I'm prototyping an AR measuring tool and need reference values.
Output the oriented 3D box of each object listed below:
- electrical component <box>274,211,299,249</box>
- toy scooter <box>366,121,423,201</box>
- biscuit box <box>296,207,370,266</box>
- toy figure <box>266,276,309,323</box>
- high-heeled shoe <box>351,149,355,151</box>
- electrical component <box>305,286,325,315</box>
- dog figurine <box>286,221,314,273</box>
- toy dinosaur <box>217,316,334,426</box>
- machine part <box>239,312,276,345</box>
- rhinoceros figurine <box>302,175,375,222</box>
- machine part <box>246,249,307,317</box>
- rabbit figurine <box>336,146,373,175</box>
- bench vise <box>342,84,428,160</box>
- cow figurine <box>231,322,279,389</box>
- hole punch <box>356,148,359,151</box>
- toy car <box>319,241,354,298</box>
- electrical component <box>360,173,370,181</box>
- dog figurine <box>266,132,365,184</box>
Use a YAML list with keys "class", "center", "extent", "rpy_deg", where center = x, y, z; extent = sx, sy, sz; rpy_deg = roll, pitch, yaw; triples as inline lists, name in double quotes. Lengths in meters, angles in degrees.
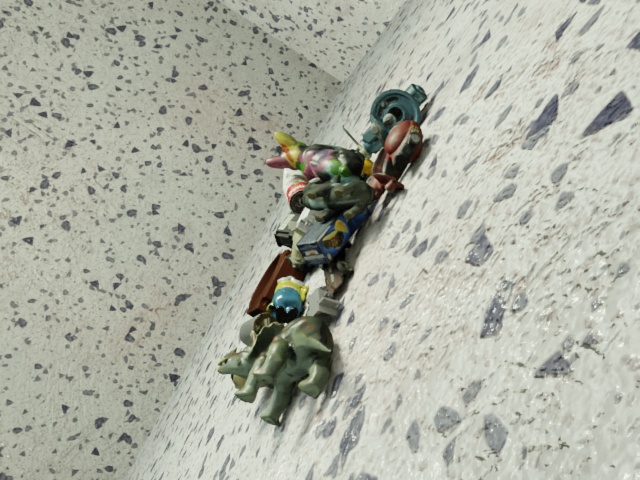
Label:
- class: "electrical component"
  center: [-0.045, -0.025, 1.507]
  extent: [0.115, 0.134, 0.058]
  rpy_deg: [-54, -40, -37]
- class: "toy scooter"
  center: [0.153, -0.154, 1.087]
  extent: [0.183, 0.075, 0.135]
  rpy_deg: [-60, 11, 14]
- class: "biscuit box"
  center: [0.032, -0.026, 1.152]
  extent: [0.063, 0.059, 0.203]
  rpy_deg: [-10, 28, 41]
- class: "toy figure"
  center: [-0.083, 0.150, 1.315]
  extent: [0.089, 0.082, 0.180]
  rpy_deg: [-53, 13, 17]
- class: "high-heeled shoe"
  center: [0.027, -0.228, 1.675]
  extent: [0.086, 0.145, 0.249]
  rpy_deg: [-46, 18, 48]
- class: "electrical component"
  center: [-0.008, 0.143, 1.148]
  extent: [0.063, 0.021, 0.094]
  rpy_deg: [-48, 16, 47]
- class: "dog figurine"
  center: [-0.007, -0.006, 1.396]
  extent: [0.172, 0.121, 0.190]
  rpy_deg: [-28, -17, -15]
- class: "toy dinosaur"
  center: [-0.048, 0.199, 0.951]
  extent: [0.405, 0.131, 0.192]
  rpy_deg: [-39, 22, 46]
- class: "machine part"
  center: [-0.164, 0.243, 1.444]
  extent: [0.079, 0.079, 0.243]
  rpy_deg: [-64, 12, -23]
- class: "rhinoceros figurine"
  center: [0.028, -0.095, 1.129]
  extent: [0.190, 0.073, 0.112]
  rpy_deg: [3, 37, 49]
- class: "machine part"
  center: [-0.123, 0.135, 1.533]
  extent: [0.201, 0.087, 0.201]
  rpy_deg: [-65, 12, -22]
- class: "rabbit figurine"
  center: [0.060, -0.168, 1.394]
  extent: [0.122, 0.173, 0.162]
  rpy_deg: [8, -92, -60]
- class: "bench vise"
  center: [0.146, -0.263, 1.249]
  extent: [0.224, 0.129, 0.240]
  rpy_deg: [-33, 6, 31]
- class: "cow figurine"
  center: [-0.130, 0.259, 1.207]
  extent: [0.127, 0.085, 0.195]
  rpy_deg: [-35, 11, 40]
- class: "hole punch"
  center: [0.075, -0.190, 1.569]
  extent: [0.116, 0.092, 0.142]
  rpy_deg: [11, 64, 48]
- class: "toy car"
  center: [0.028, 0.056, 1.146]
  extent: [0.089, 0.053, 0.202]
  rpy_deg: [-52, 11, 20]
- class: "electrical component"
  center: [0.104, -0.119, 1.285]
  extent: [0.075, 0.048, 0.119]
  rpy_deg: [-64, 12, -21]
- class: "dog figurine"
  center: [-0.016, -0.185, 1.275]
  extent: [0.191, 0.219, 0.108]
  rpy_deg: [-100, 26, -77]
